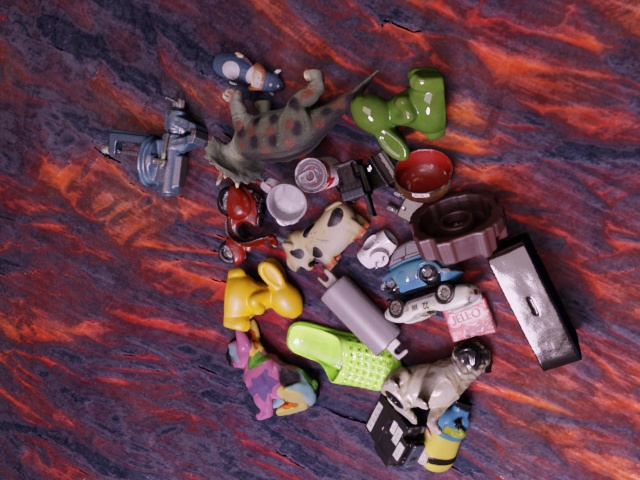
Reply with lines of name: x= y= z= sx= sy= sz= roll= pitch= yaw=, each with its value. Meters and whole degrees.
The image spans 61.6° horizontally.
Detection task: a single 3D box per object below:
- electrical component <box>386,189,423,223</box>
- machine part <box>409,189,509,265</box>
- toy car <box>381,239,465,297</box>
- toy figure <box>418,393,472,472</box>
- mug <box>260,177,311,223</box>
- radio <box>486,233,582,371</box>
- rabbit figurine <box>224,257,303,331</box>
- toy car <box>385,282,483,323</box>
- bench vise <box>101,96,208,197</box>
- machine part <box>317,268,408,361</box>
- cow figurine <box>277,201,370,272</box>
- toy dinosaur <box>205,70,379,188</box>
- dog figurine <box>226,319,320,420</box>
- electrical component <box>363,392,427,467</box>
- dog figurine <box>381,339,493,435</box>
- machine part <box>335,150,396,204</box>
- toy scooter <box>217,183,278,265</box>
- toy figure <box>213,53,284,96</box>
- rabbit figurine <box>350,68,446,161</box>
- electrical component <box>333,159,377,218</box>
electrical component: x=0.184 y=-0.063 z=1.076 sx=0.094 sy=0.021 sz=0.063 roll=28 pitch=110 yaw=13
machine part: x=0.250 y=-0.025 z=0.977 sx=0.179 sy=0.179 sz=0.056 roll=-10 pitch=122 yaw=23
toy car: x=0.196 y=0.050 z=1.060 sx=0.162 sy=0.109 sz=0.103 roll=-20 pitch=70 yaw=35
toy figure: x=0.259 y=0.398 z=1.108 sx=0.089 sy=0.082 sz=0.180 roll=29 pitch=107 yaw=15
mug: x=-0.069 y=-0.094 z=1.117 sx=0.110 sy=0.107 sz=0.080 roll=27 pitch=111 yaw=2
radio: x=0.386 y=0.104 z=0.970 sx=0.073 sy=0.131 sz=0.229 roll=-25 pitch=91 yaw=24
rabbit figurine: x=-0.120 y=0.121 z=1.201 sx=0.173 sy=0.122 sz=0.162 roll=8 pitch=94 yaw=6
toy car: x=0.217 y=0.126 z=1.048 sx=0.202 sy=0.073 sz=0.056 roll=-26 pitch=68 yaw=40
bench vise: x=-0.383 y=-0.216 z=1.216 sx=0.241 sy=0.129 sz=0.223 roll=9 pitch=105 yaw=13
machine part: x=0.085 y=0.157 z=1.125 sx=0.243 sy=0.079 sz=0.079 roll=46 pitch=113 yaw=10
cow figurine: x=-0.002 y=-0.003 z=1.128 sx=0.127 sy=0.085 sz=0.195 roll=45 pitch=115 yaw=1
toy dinosaur: x=-0.076 y=-0.214 z=1.064 sx=0.405 sy=0.131 sz=0.192 roll=-8 pitch=78 yaw=30
dog figurine: x=-0.115 y=0.284 z=1.221 sx=0.192 sy=0.108 sz=0.219 roll=-21 pitch=90 yaw=25
electrical component: x=0.160 y=0.404 z=1.126 sx=0.134 sy=0.058 sz=0.114 roll=50 pitch=125 yaw=49
dog figurine: x=0.231 y=0.267 z=1.080 sx=0.173 sy=0.190 sz=0.121 roll=22 pitch=144 yaw=44
machine part: x=0.100 y=-0.121 z=1.089 sx=0.139 sy=0.039 sz=0.084 roll=-31 pitch=94 yaw=22
toy scooter: x=-0.156 y=-0.035 z=1.181 sx=0.135 sy=0.075 sz=0.183 roll=1 pitch=91 yaw=17
toy figure: x=-0.151 y=-0.348 z=1.133 sx=0.155 sy=0.058 sz=0.064 roll=25 pitch=147 yaw=14
rabbit figurine: x=0.144 y=-0.238 z=1.007 sx=0.170 sy=0.121 sz=0.158 roll=-6 pitch=121 yaw=8
electrical component: x=0.072 y=-0.097 z=1.045 sx=0.048 sy=0.075 sz=0.119 roll=-15 pitch=94 yaw=21
